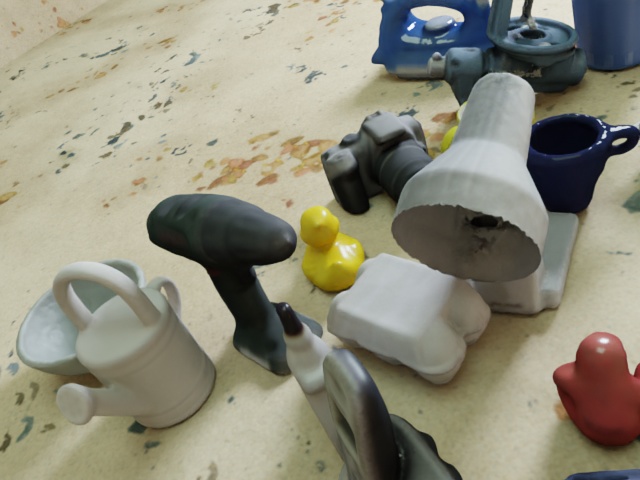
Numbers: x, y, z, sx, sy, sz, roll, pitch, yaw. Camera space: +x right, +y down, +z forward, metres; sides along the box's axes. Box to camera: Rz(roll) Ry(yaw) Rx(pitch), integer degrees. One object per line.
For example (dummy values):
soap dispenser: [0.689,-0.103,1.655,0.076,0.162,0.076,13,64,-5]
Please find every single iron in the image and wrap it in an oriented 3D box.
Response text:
iron: [0.205,-0.357,0.949,0.257,0.142,0.119,8,48,34]

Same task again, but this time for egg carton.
egg carton: [0.084,0.074,0.561,0.149,0.070,0.107,16,52,39]

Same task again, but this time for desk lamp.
desk lamp: [0.160,-0.026,0.524,0.117,0.214,0.203,5,46,31]

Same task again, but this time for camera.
camera: [0.085,-0.096,0.736,0.143,0.101,0.136,-26,38,-4]

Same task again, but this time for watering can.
watering can: [-0.190,0.101,0.568,0.101,0.194,0.172,-19,38,6]

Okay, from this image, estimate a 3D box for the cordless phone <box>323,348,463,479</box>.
cordless phone: [0.051,0.166,0.376,0.094,0.185,0.147,-33,39,-12]

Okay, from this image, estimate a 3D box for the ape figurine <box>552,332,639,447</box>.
ape figurine: [0.218,0.106,0.437,0.077,0.092,0.076,8,48,34]

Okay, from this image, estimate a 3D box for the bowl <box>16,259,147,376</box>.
bowl: [-0.275,0.105,0.704,0.167,0.075,0.167,-14,39,12]

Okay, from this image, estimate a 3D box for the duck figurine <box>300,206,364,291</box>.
duck figurine: [0.006,0.002,0.672,0.077,0.086,0.104,-24,38,-1]

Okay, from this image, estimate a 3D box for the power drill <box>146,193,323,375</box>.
power drill: [-0.076,0.037,0.573,0.228,0.209,0.076,19,54,41]

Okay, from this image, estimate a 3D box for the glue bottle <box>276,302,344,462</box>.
glue bottle: [-0.001,0.112,0.476,0.037,0.173,0.078,-27,38,-4]

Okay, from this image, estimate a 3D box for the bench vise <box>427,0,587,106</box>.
bench vise: [0.249,-0.278,0.770,0.207,0.220,0.121,-24,38,-1]

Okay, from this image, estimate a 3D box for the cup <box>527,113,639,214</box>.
cup: [0.280,-0.078,0.620,0.117,0.095,0.091,-9,40,18]

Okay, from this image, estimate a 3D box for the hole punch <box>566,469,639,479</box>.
hole punch: [0.198,0.188,0.352,0.108,0.091,0.101,-10,40,17]
